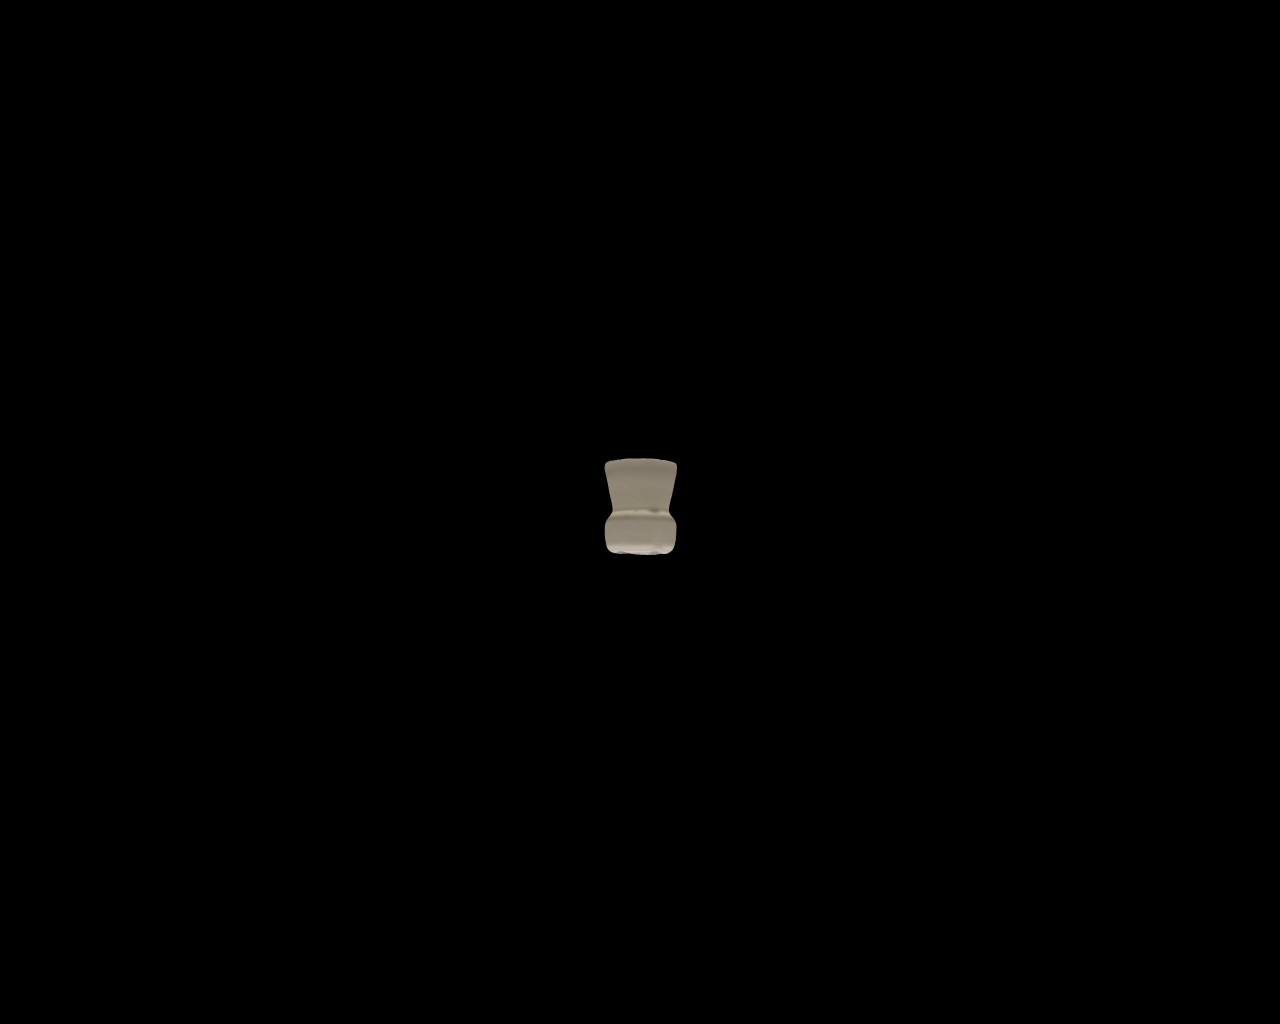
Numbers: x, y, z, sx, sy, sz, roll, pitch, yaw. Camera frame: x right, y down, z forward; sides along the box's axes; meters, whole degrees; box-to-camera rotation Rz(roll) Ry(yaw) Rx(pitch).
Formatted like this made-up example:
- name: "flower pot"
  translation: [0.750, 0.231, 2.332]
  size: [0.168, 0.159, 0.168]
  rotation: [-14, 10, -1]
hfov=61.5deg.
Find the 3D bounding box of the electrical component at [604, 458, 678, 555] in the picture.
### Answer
- name: "electrical component"
  translation: [0.001, -0.003, 0.650]
  size: [0.045, 0.055, 0.045]
  rotation: [0, -5, 0]
